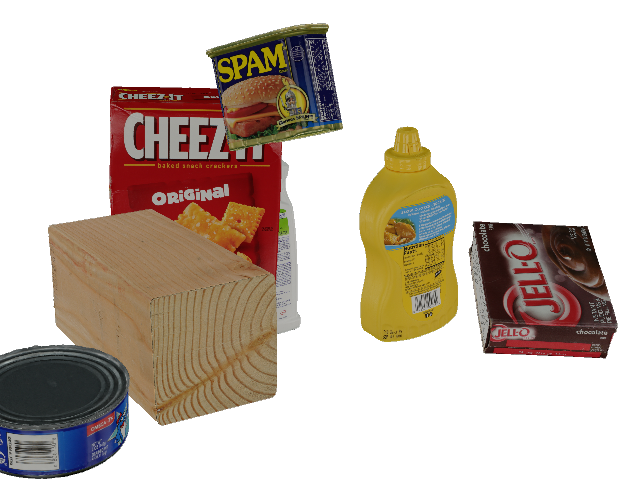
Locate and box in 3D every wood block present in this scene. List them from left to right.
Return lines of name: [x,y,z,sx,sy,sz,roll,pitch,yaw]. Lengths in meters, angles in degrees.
wood block: [-0.120,0.047,0.775,0.090,0.090,0.206,-10,19,-30]

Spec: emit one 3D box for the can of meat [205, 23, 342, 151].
can of meat: [-0.036,-0.121,0.857,0.102,0.084,0.057,-8,6,35]

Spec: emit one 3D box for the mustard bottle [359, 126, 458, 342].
mustard bottle: [0.080,-0.009,0.965,0.096,0.192,0.058,-16,26,-28]

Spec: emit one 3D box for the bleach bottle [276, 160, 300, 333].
bleach bottle: [-0.069,-0.007,1.313,0.102,0.251,0.068,-11,25,-35]

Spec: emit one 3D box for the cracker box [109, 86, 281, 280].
cracker box: [-0.122,-0.037,1.040,0.164,0.214,0.072,0,21,-10]

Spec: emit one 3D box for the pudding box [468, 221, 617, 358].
pudding box: [0.159,0.035,0.784,0.090,0.039,0.113,3,38,-3]

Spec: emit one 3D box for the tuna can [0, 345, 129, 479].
tuna can: [-0.145,0.090,0.572,0.086,0.034,0.086,3,23,-1]
